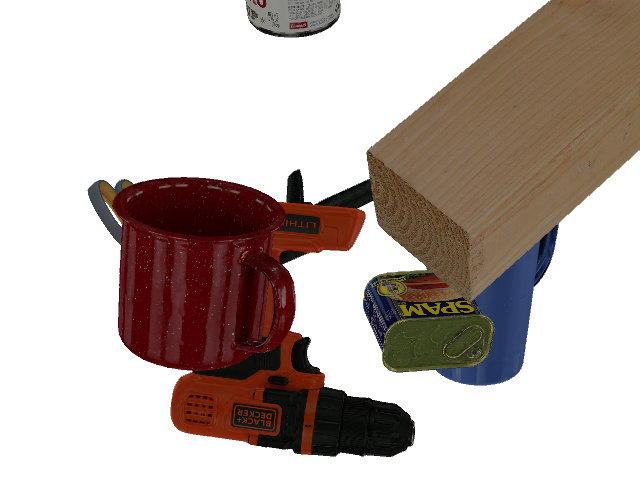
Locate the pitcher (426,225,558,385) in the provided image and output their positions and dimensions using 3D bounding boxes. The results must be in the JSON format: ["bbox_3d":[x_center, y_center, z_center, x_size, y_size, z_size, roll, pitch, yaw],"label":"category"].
[{"bbox_3d":[0.187,0.031,1.191,0.149,0.243,0.145,4,24,12],"label":"pitcher"}]

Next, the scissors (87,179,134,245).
[{"bbox_3d":[-0.140,0.023,0.962,0.016,0.201,0.096,-29,20,15],"label":"scissors"}]

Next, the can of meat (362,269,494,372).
[{"bbox_3d":[0.096,0.070,0.976,0.102,0.057,0.084,-3,31,-13],"label":"can of meat"}]

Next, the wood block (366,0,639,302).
[{"bbox_3d":[0.138,-0.070,0.697,0.091,0.206,0.090,41,-18,28],"label":"wood block"}]

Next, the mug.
[{"bbox_3d":[-0.060,0.022,0.582,0.117,0.081,0.093,22,26,33],"label":"mug"}]

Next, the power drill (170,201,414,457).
[{"bbox_3d":[-0.013,0.066,0.798,0.184,0.187,0.057,7,0,3],"label":"power drill"}]

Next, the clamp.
[{"bbox_3d":[-0.008,-0.027,1.201,0.120,0.039,0.171,-2,37,27],"label":"clamp"}]

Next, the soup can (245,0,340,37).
[{"bbox_3d":[-0.020,-0.197,0.717,0.068,0.102,0.068,-2,41,1],"label":"soup can"}]
